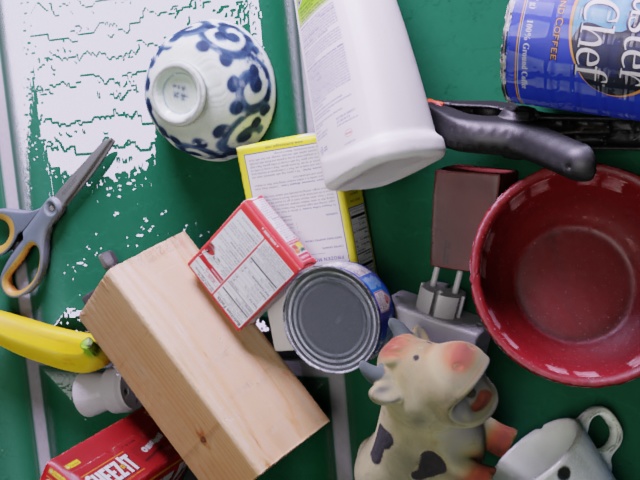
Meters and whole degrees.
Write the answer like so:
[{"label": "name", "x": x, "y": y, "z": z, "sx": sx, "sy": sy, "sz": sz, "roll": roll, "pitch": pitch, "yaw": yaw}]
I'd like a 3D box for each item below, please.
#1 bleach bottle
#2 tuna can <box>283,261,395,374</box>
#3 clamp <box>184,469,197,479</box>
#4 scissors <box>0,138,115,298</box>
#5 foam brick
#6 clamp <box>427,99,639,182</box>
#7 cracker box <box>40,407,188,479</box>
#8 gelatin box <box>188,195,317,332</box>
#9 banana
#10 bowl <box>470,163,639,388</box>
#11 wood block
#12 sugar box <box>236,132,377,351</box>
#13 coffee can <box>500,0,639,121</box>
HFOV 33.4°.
[{"label": "bleach bottle", "x": 0.023, "y": -0.169, "z": 0.807, "sx": 0.103, "sy": 0.067, "sz": 0.251, "roll": -24, "pitch": 74, "yaw": 57}, {"label": "tuna can", "x": 0.015, "y": 0.060, "z": 0.839, "sx": 0.086, "sy": 0.033, "sz": 0.086, "roll": 5, "pitch": 101, "yaw": 28}, {"label": "clamp", "x": -0.128, "y": 0.293, "z": 0.948, "sx": 0.036, "sy": 0.164, "sz": 0.210, "roll": 15, "pitch": 96, "yaw": 7}, {"label": "scissors", "x": -0.270, "y": -0.036, "z": 1.020, "sx": 0.096, "sy": 0.016, "sz": 0.202, "roll": 36, "pitch": 112, "yaw": 16}, {"label": "foam brick", "x": 0.118, "y": -0.017, "z": 0.820, "sx": 0.053, "sy": 0.051, "sz": 0.078, "roll": 8, "pitch": 103, "yaw": 25}, {"label": "clamp", "x": 0.144, "y": -0.074, "z": 0.764, "sx": 0.172, "sy": 0.120, "sz": 0.039, "roll": 8, "pitch": 106, "yaw": 28}, {"label": "cracker box", "x": -0.206, "y": 0.270, "z": 0.963, "sx": 0.072, "sy": 0.164, "sz": 0.214, "roll": 32, "pitch": 112, "yaw": 15}, {"label": "gelatin box", "x": -0.057, "y": 0.019, "z": 0.873, "sx": 0.073, "sy": 0.030, "sz": 0.089, "roll": 50, "pitch": 121, "yaw": 10}, {"label": "banana", "x": -0.255, "y": 0.094, "z": 1.010, "sx": 0.198, "sy": 0.037, "sz": 0.069, "roll": 5, "pitch": 143, "yaw": 40}, {"label": "bowl", "x": 0.188, "y": 0.028, "z": 0.772, "sx": 0.162, "sy": 0.055, "sz": 0.162, "roll": -1, "pitch": 78, "yaw": 5}, {"label": "wood block", "x": -0.102, "y": 0.109, "z": 0.911, "sx": 0.206, "sy": 0.090, "sz": 0.091, "roll": 52, "pitch": 138, "yaw": 9}, {"label": "sugar box", "x": -0.006, "y": 0.001, "z": 0.886, "sx": 0.093, "sy": 0.048, "sz": 0.176, "roll": -6, "pitch": 100, "yaw": 27}, {"label": "coffee can", "x": 0.206, "y": -0.134, "z": 0.728, "sx": 0.140, "sy": 0.102, "sz": 0.103, "roll": 12, "pitch": 104, "yaw": 23}]
